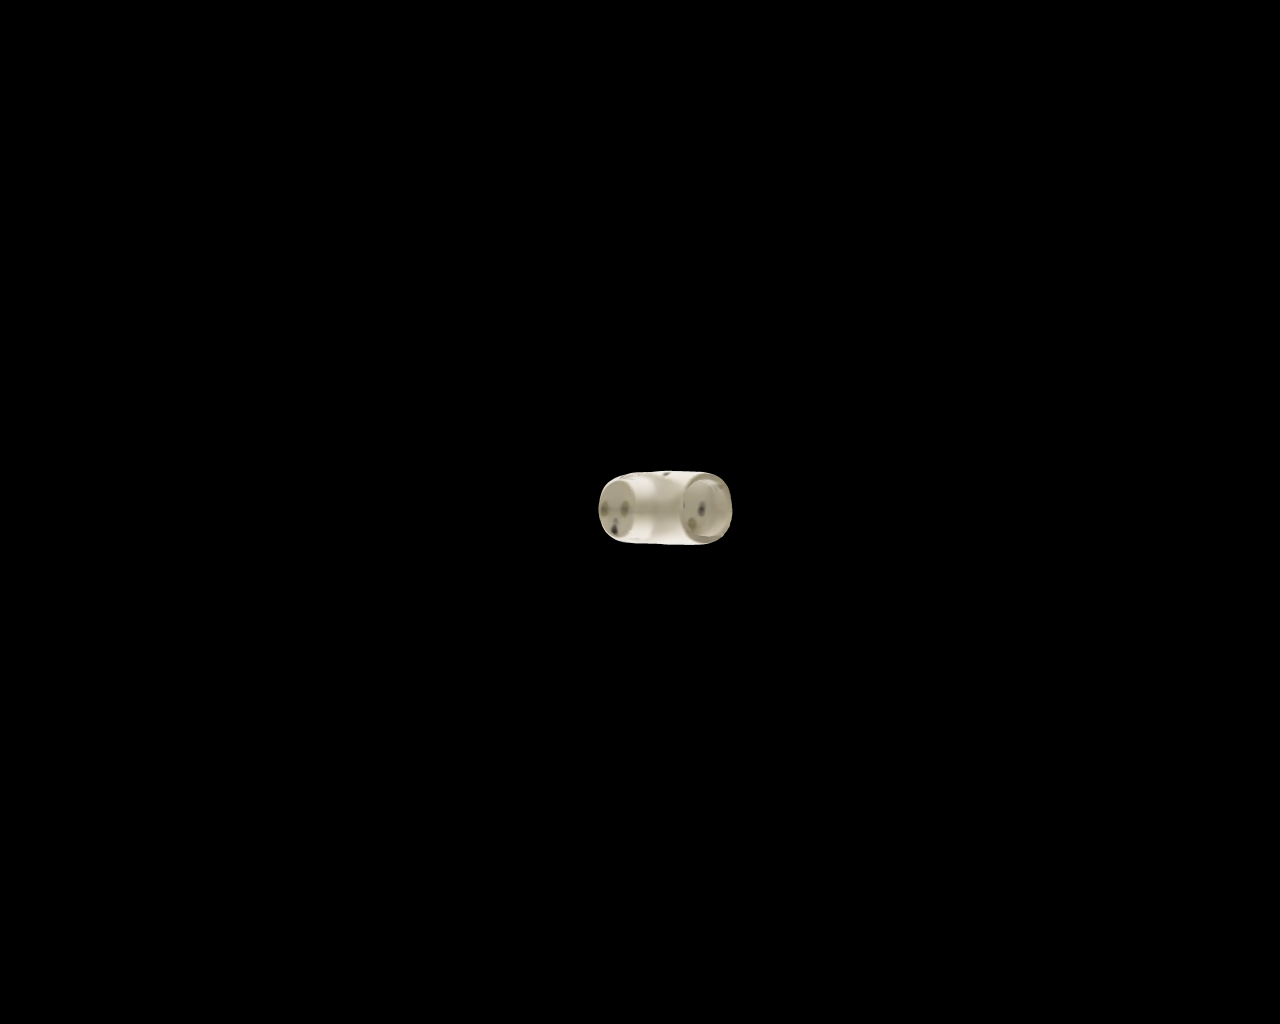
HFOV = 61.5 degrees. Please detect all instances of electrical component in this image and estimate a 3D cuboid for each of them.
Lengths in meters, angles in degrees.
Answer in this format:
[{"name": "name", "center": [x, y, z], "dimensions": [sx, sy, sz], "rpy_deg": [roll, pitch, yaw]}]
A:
[{"name": "electrical component", "center": [0.001, -0.003, 0.650], "dimensions": [0.079, 0.043, 0.077], "rpy_deg": [0, 0, -39]}]
